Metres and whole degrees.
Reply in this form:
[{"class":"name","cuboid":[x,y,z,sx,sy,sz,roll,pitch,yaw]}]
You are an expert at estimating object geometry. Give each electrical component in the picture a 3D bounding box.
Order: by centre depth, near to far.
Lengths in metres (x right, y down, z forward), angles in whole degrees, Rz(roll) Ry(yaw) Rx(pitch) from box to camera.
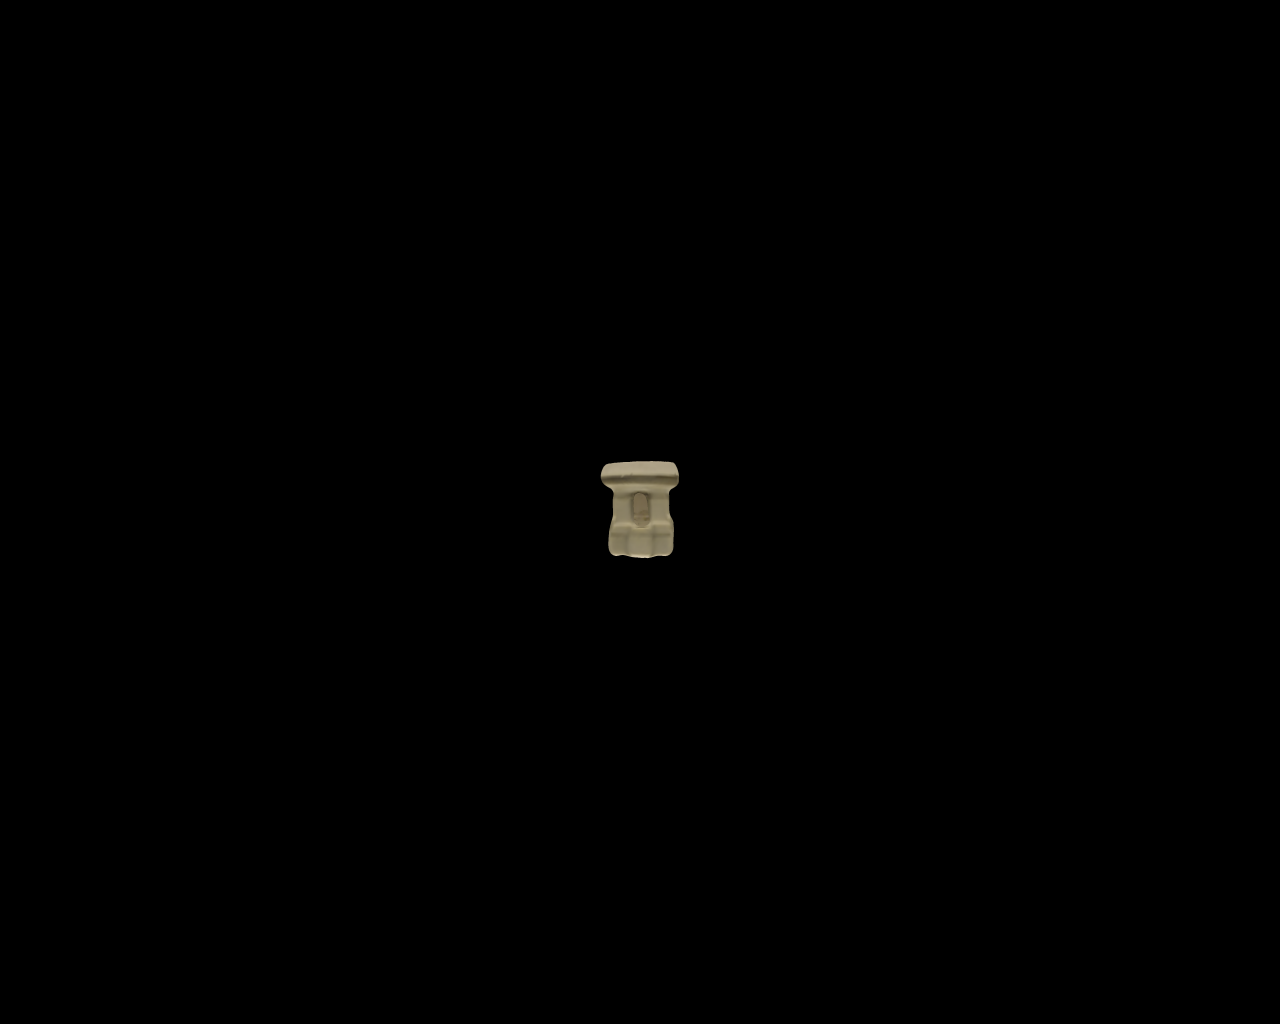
[{"class":"electrical component","cuboid":[0.001,-0.003,0.650,0.048,0.055,0.066,0,0,0]}]
